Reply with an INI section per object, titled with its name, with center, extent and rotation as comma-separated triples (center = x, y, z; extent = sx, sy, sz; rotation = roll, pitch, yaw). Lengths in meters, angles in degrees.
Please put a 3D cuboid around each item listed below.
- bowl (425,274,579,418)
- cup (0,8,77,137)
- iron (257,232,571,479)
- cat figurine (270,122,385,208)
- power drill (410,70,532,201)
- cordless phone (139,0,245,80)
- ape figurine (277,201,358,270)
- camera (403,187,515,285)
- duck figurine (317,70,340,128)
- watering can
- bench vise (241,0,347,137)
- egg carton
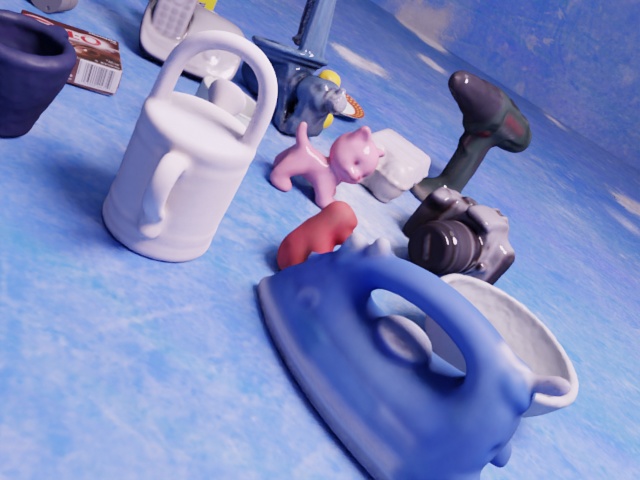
[bowl]
center = 0.167, 0.116, 0.576
extent = 0.168, 0.074, 0.167
rotation = 25, 29, -15
[cup]
center = -0.272, -0.148, 0.518
extent = 0.092, 0.095, 0.118
rotation = 29, 29, -8
[iron]
center = 0.061, 0.077, 0.459
extent = 0.257, 0.141, 0.119
rotation = 44, 30, 19
[cat figurine]
center = 0.017, -0.104, 0.719
extent = 0.128, 0.117, 0.067
rotation = 23, 30, -18
[power drill]
center = 0.233, -0.150, 0.916
extent = 0.230, 0.208, 0.075
rotation = 5, 39, -41
[cordless phone]
center = -0.163, -0.328, 0.813
extent = 0.148, 0.185, 0.094
rotation = 18, 32, -26
[ape figurine]
center = 0.005, 0.002, 0.570
extent = 0.076, 0.092, 0.078
rotation = 26, 29, -13
[camera]
center = 0.172, -0.009, 0.748
extent = 0.137, 0.100, 0.143
rotation = -1, 43, -46
[duck figurine]
center = 0.000, -0.237, 0.943
extent = 0.077, 0.086, 0.104
rotation = 30, 28, -5
[watering can]
center = -0.106, -0.088, 0.489
extent = 0.101, 0.194, 0.172
rotation = 16, 33, -29
[bench vise]
center = -0.010, -0.278, 0.855
extent = 0.207, 0.219, 0.122
rotation = 41, 29, 14
[egg carton]
center = 0.107, -0.117, 0.881
extent = 0.107, 0.069, 0.151
rotation = 38, 29, 9
